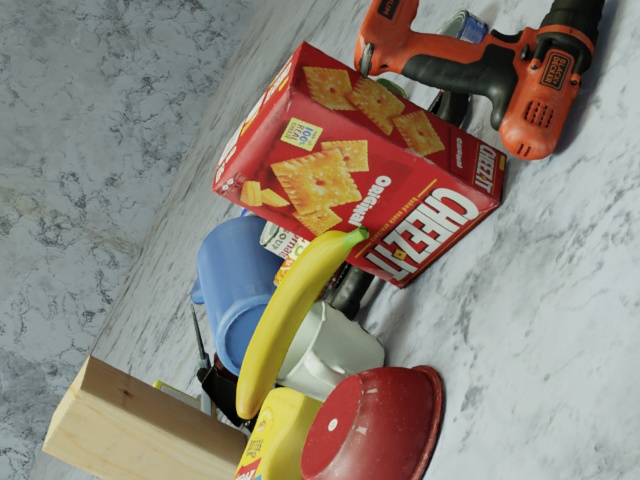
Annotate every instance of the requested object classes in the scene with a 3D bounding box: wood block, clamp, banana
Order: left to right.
[{"bbox_3d":[-0.192,0.226,1.196,0.090,0.206,0.091,-57,14,13],"label":"wood block"},{"bbox_3d":[-0.026,0.065,0.953,0.198,0.037,0.070,-59,12,-2],"label":"banana"},{"bbox_3d":[0.019,0.072,1.095,0.210,0.036,0.165,-60,5,-7],"label":"clamp"},{"bbox_3d":[0.108,-0.092,1.123,0.120,0.039,0.171,-27,31,57],"label":"clamp"}]

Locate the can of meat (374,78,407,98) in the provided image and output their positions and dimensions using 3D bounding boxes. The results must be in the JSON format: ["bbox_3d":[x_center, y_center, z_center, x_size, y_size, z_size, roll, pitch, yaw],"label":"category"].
[{"bbox_3d":[0.061,-0.147,1.360,0.084,0.057,0.102,-36,28,53],"label":"can of meat"}]

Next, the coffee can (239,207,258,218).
[{"bbox_3d":[-0.059,-0.032,1.453,0.103,0.102,0.140,-54,15,25],"label":"coffee can"}]

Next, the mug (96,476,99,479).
[{"bbox_3d":[-0.237,0.299,1.451,0.093,0.081,0.117,-45,9,52],"label":"mug"}]

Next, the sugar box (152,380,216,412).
[{"bbox_3d":[-0.189,0.262,1.350,0.048,0.093,0.176,-55,15,27],"label":"sugar box"}]

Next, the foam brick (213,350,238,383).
[{"bbox_3d":[-0.099,0.150,1.339,0.053,0.051,0.078,-58,14,10],"label":"foam brick"}]

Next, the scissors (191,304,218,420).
[{"bbox_3d":[-0.145,0.172,1.336,0.202,0.016,0.096,82,-174,-56],"label":"scissors"}]

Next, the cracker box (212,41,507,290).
[{"bbox_3d":[0.032,-0.058,0.957,0.164,0.213,0.072,-46,22,47],"label":"cracker box"}]

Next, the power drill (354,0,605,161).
[{"bbox_3d":[0.135,-0.172,0.890,0.057,0.188,0.184,96,-164,-65],"label":"power drill"}]

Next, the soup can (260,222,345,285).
[{"bbox_3d":[-0.008,0.001,1.209,0.069,0.102,0.068,-54,15,22],"label":"soup can"}]

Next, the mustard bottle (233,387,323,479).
[{"bbox_3d":[-0.054,0.235,1.001,0.096,0.058,0.191,-23,40,62],"label":"mustard bottle"}]

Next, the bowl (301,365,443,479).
[{"bbox_3d":[0.031,0.162,0.855,0.162,0.055,0.162,-54,16,22],"label":"bowl"}]

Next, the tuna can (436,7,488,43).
[{"bbox_3d":[0.154,-0.220,1.219,0.086,0.033,0.086,-55,15,22],"label":"tuna can"}]

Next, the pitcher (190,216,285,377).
[{"bbox_3d":[-0.069,0.065,1.282,0.243,0.145,0.149,-113,40,-68],"label":"pitcher"}]
